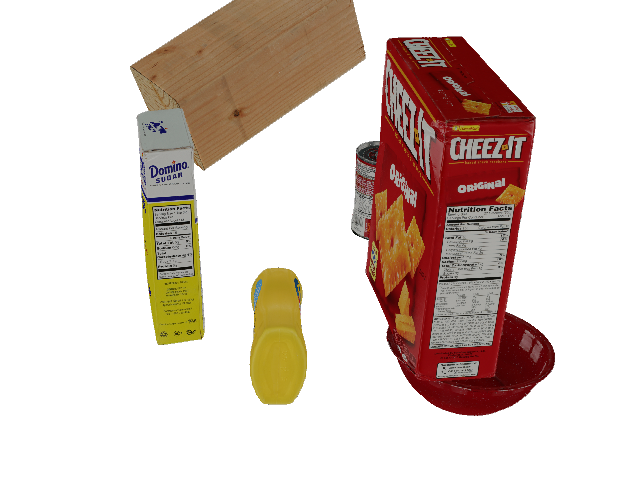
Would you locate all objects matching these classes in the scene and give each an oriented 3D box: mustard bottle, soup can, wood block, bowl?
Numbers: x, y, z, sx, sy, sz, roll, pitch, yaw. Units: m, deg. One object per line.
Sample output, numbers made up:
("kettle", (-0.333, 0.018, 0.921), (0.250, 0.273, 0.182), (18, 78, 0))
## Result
("mustard bottle", (-0.047, 0.084, 1.145), (0.058, 0.096, 0.191), (0, 28, -3))
("soup can", (0.072, -0.057, 1.259), (0.068, 0.102, 0.068), (3, 27, -2))
("wood block", (-0.067, -0.174, 1.043), (0.206, 0.091, 0.090), (-37, 48, -18))
("bowl", (0.142, 0.121, 1.034), (0.162, 0.055, 0.162), (4, 26, -2))

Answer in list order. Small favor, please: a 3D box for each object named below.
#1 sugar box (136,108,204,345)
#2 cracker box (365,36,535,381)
("sugar box", (-0.126, -0.012, 0.888), (0.048, 0.176, 0.093), (-8, 27, -10))
("cracker box", (0.088, -0.026, 0.808), (0.072, 0.214, 0.164), (-3, 30, -11))
